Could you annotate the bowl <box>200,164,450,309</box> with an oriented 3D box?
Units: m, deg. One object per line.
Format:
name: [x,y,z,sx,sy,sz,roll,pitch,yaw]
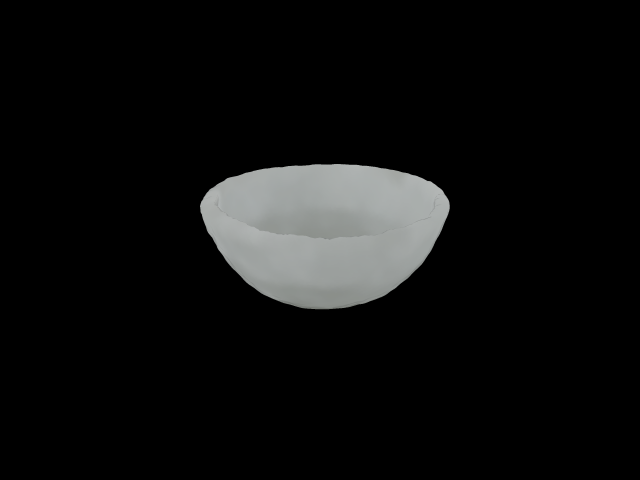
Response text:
bowl: [0.004,0.001,0.400,0.167,0.075,0.167,0,22,0]
